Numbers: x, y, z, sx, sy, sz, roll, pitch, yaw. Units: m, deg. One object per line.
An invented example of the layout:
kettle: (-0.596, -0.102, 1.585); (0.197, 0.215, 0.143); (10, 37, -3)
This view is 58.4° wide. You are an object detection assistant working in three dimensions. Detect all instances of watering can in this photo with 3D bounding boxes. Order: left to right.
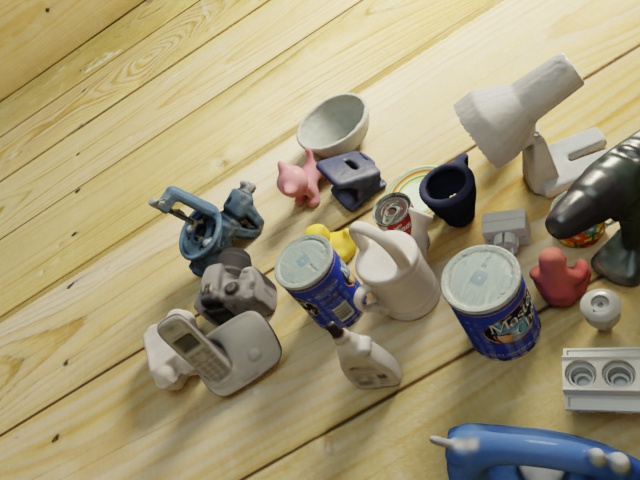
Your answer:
watering can: (0.108, 0.028, 0.868); (0.100, 0.195, 0.173); (3, 57, 35)

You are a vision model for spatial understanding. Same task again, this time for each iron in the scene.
iron: (0.251, 0.248, 0.629); (0.257, 0.142, 0.118); (-8, 51, 28)

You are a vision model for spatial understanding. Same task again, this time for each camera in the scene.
camera: (-0.160, 0.075, 1.070); (0.143, 0.101, 0.137); (-14, 48, 23)

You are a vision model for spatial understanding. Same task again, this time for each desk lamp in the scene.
desk lamp: (0.329, -0.170, 0.875); (0.203, 0.214, 0.118); (-23, 45, 15)

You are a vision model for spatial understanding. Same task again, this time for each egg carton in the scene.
egg carton: (-0.266, 0.200, 1.057); (0.107, 0.070, 0.150); (-36, 43, 2)

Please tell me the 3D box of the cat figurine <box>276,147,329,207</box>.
cat figurine: (-0.039, -0.127, 1.148); (0.067, 0.118, 0.128); (9, 60, 38)

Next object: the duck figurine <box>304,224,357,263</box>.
duck figurine: (0.009, 0.004, 1.031); (0.104, 0.086, 0.077); (-29, 44, 9)

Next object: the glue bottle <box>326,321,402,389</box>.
glue bottle: (0.052, 0.159, 0.809); (0.078, 0.174, 0.037); (-12, 49, 25)

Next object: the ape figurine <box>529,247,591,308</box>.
ape figurine: (0.326, 0.044, 0.787); (0.077, 0.092, 0.076); (6, 59, 36)

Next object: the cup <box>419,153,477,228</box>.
cup: (0.226, -0.076, 0.951); (0.091, 0.095, 0.118); (12, 62, 39)

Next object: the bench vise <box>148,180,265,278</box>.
bench vise: (-0.228, -0.055, 1.137); (0.121, 0.220, 0.207); (11, 61, 39)

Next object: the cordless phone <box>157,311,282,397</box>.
cordless phone: (-0.162, 0.163, 0.936); (0.147, 0.186, 0.094); (-35, 43, 3)

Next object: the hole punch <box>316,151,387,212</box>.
hole punch: (0.059, -0.129, 1.105); (0.101, 0.091, 0.108); (-39, 43, -1)

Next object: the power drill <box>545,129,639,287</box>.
power drill: (0.386, -0.035, 0.729); (0.230, 0.209, 0.075); (-45, 44, -8)

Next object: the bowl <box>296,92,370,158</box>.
bowl: (0.039, -0.230, 1.215); (0.167, 0.075, 0.167); (-18, 47, 20)
